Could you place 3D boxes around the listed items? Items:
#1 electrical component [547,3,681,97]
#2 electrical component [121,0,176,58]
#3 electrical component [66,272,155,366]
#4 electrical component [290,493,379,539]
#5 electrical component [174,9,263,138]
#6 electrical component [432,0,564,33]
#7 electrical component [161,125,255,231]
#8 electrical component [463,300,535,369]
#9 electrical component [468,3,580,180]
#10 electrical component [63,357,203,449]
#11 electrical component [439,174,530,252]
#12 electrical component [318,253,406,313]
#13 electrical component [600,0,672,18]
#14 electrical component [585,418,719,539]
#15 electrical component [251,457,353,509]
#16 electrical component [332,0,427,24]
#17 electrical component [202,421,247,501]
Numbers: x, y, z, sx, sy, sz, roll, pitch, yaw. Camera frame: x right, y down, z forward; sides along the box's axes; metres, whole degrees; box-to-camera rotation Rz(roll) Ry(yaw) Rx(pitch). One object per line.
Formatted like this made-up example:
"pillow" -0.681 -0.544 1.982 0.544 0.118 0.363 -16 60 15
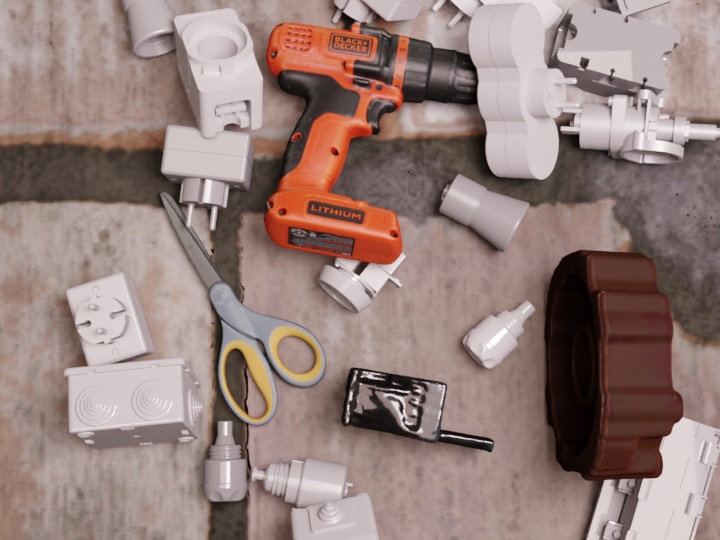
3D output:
"electrical component" 0.201 -0.171 0.861 0.089 0.055 0.050 16 85 1
"electrical component" -0.172 -0.210 0.868 0.044 0.044 0.065 -21 81 -3
"electrical component" -0.195 0.039 0.826 0.047 0.076 0.065 -18 86 -3
"electrical component" -0.014 0.216 0.801 0.062 0.061 0.096 -12 119 -2
"electrical component" -0.110 -0.157 0.833 0.050 0.055 0.089 -13 54 -15
"electrical component" 0.091 -0.230 0.869 0.138 0.052 0.074 46 112 2
"electrical component" -0.122 -0.070 0.852 0.066 0.047 0.076 6 85 0
"electrical component" 0.113 0.048 0.852 0.061 0.035 0.035 -41 87 -7
"electrical component" 0.133 -0.135 0.823 0.074 0.052 0.138 7 121 37
"electrical component" -0.169 0.103 0.811 0.100 0.099 0.048 -6 72 -1
"electrical component" 0.096 -0.048 0.857 0.065 0.044 0.044 28 85 6
"electrical component" 0.000 0.000 0.849 0.066 0.048 0.055 39 78 3
"electrical component" 0.214 -0.242 0.864 0.042 0.064 0.081 -18 85 -1
"electrical component" 0.230 0.171 0.828 0.079 0.063 0.121 18 86 2
"electrical component" -0.045 0.165 0.836 0.078 0.040 0.040 11 85 0
"electrical component" 0.004 -0.224 0.865 0.083 0.047 0.075 43 120 14
"electrical component" -0.106 0.149 0.840 0.035 0.035 0.061 -1 82 -1
